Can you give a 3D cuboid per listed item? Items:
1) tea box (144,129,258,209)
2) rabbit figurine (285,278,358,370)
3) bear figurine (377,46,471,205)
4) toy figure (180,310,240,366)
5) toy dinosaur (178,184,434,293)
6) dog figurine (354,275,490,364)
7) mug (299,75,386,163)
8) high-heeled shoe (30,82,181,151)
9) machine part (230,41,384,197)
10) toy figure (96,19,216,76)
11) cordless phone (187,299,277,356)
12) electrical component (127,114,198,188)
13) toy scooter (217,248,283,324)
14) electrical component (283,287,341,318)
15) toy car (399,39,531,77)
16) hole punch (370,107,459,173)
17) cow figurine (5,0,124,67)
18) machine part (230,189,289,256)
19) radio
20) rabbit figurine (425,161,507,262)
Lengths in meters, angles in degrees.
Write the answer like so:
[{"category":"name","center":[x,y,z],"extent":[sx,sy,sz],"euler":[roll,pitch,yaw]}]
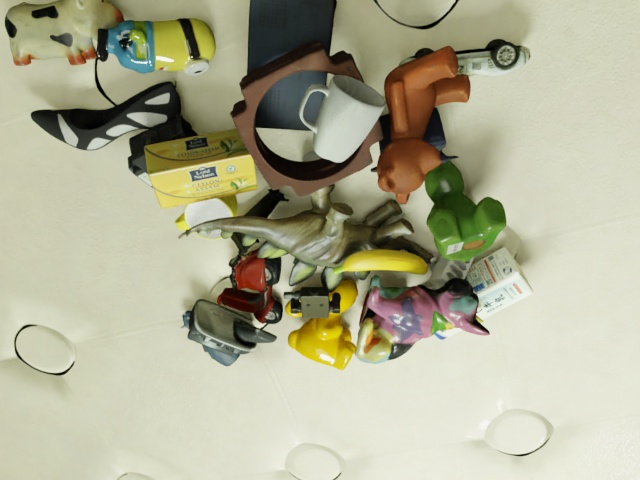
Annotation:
[{"category":"tea box","center":[-0.195,-0.119,0.899],"extent":[0.170,0.068,0.098],"euler":[-13,150,-7]},{"category":"rabbit figurine","center":[0.012,0.150,1.087],"extent":[0.162,0.122,0.173],"euler":[23,104,4]},{"category":"bear figurine","center":[0.145,-0.157,0.776],"extent":[0.132,0.196,0.120],"euler":[-7,162,28]},{"category":"toy figure","center":[-0.238,0.207,1.155],"extent":[0.154,0.064,0.058],"euler":[49,149,-13]},{"category":"toy dinosaur","center":[-0.002,-0.003,0.964],"extent":[0.471,0.105,0.198],"euler":[15,123,-21]},{"category":"dog figurine","center":[0.184,0.150,0.960],"extent":[0.219,0.108,0.191],"euler":[13,98,8]},{"category":"mug","center":[0.022,-0.166,0.752],"extent":[0.109,0.081,0.107],"euler":[9,127,-25]},{"category":"high-heeled shoe","center":[-0.369,-0.229,0.923],"extent":[0.249,0.086,0.145],"euler":[13,123,-11]},{"category":"machine part","center":[-0.019,-0.185,0.831],"extent":[0.201,0.087,0.201],"euler":[-25,119,6]},{"category":"toy figure","center":[-0.255,-0.307,0.847],"extent":[0.180,0.082,0.089],"euler":[0,129,-20]},{"category":"cordless phone","center":[-0.174,0.175,1.056],"extent":[0.146,0.088,0.184],"euler":[29,161,-24]},{"category":"electrical component","center":[-0.266,-0.146,0.942],"extent":[0.134,0.058,0.114],"euler":[-23,148,11]},{"category":"toy scooter","center":[-0.144,0.093,1.078],"extent":[0.135,0.075,0.183],"euler":[4,123,5]},{"category":"electrical component","center":[-0.012,0.113,0.997],"extent":[0.102,0.045,0.078],"euler":[-5,129,6]},{"category":"toy car","center":[0.225,-0.278,0.846],"extent":[0.202,0.073,0.056],"euler":[-4,114,8]},{"category":"hole punch","center":[0.151,-0.166,0.894],"extent":[0.142,0.116,0.092],"euler":[-6,109,8]},{"category":"cow figurine","center":[-0.411,-0.350,0.868],"extent":[0.195,0.085,0.127],"euler":[0,124,6]},{"category":"machine part","center":[-0.118,-0.040,1.004],"extent":[0.139,0.084,0.039],"euler":[-44,138,17]},{"category":"radio","center":[-0.048,-0.294,0.866],"extent":[0.131,0.073,0.229],"euler":[7,120,1]},{"category":"rabbit figurine","center":[0.238,-0.059,0.929],"extent":[0.121,0.170,0.159],"euler":[-18,154,9]}]
